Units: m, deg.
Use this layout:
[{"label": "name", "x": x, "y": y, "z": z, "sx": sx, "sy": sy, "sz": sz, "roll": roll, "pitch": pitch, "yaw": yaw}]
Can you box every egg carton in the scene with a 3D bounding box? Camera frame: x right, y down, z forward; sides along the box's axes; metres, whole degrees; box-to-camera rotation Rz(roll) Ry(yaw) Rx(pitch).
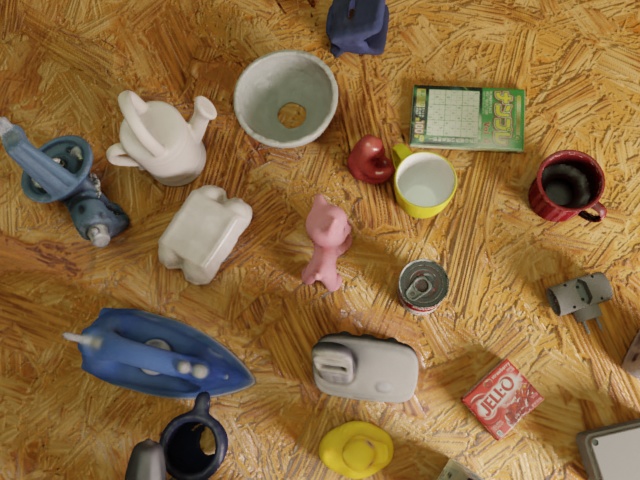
[{"label": "egg carton", "x": -0.178, "y": -0.010, "z": 0.888, "sx": 0.107, "sy": 0.069, "sz": 0.150, "roll": 29, "pitch": 81, "yaw": 12}]

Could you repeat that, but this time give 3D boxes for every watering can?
[{"label": "watering can", "x": -0.243, "y": -0.164, "z": 0.867, "sx": 0.173, "sy": 0.194, "sz": 0.101, "roll": -45, "pitch": 76, "yaw": -5}]

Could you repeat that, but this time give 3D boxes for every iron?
[{"label": "iron", "x": -0.226, "y": 0.167, "z": 0.813, "sx": 0.258, "sy": 0.141, "sz": 0.119, "roll": 12, "pitch": 78, "yaw": 9}]

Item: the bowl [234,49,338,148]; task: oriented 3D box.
[{"label": "bowl", "x": -0.050, "y": -0.215, "z": 0.921, "sx": 0.167, "sy": 0.075, "sz": 0.167, "roll": -1, "pitch": 76, "yaw": 6}]

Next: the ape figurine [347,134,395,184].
[{"label": "ape figurine", "x": 0.078, "y": -0.130, "z": 0.878, "sx": 0.076, "sy": 0.092, "sz": 0.078, "roll": -5, "pitch": 76, "yaw": 5}]

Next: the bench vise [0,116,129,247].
[{"label": "bench vise", "x": -0.375, "y": -0.093, "z": 0.851, "sx": 0.207, "sy": 0.220, "sz": 0.121, "roll": 36, "pitch": 83, "yaw": 13}]

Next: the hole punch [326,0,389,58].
[{"label": "hole punch", "x": 0.061, "y": -0.366, "z": 0.937, "sx": 0.101, "sy": 0.091, "sz": 0.109, "roll": 5, "pitch": 77, "yaw": 7}]

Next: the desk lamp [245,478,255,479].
[{"label": "desk lamp", "x": -0.046, "y": 0.390, "z": 0.703, "sx": 0.203, "sy": 0.213, "sz": 0.118, "roll": 34, "pitch": 82, "yaw": 13}]

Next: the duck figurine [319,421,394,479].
[{"label": "duck figurine", "x": 0.049, "y": 0.290, "z": 0.783, "sx": 0.104, "sy": 0.086, "sz": 0.077, "roll": -3, "pitch": 76, "yaw": 5}]

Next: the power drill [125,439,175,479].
[{"label": "power drill", "x": -0.201, "y": 0.364, "z": 0.728, "sx": 0.075, "sy": 0.208, "sz": 0.230, "roll": 2, "pitch": 77, "yaw": 7}]

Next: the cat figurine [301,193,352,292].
[{"label": "cat figurine", "x": 0.008, "y": 0.003, "z": 0.840, "sx": 0.067, "sy": 0.118, "sz": 0.128, "roll": 11, "pitch": 78, "yaw": 9}]

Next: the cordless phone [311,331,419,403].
[{"label": "cordless phone", "x": 0.058, "y": 0.168, "z": 0.760, "sx": 0.147, "sy": 0.185, "sz": 0.094, "roll": 3, "pitch": 77, "yaw": 7}]

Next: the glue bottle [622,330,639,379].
[{"label": "glue bottle", "x": 0.447, "y": 0.141, "z": 0.732, "sx": 0.037, "sy": 0.173, "sz": 0.078, "roll": 31, "pitch": 82, "yaw": 13}]

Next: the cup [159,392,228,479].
[{"label": "cup", "x": -0.165, "y": 0.273, "z": 0.805, "sx": 0.091, "sy": 0.095, "sz": 0.118, "roll": 7, "pitch": 77, "yaw": 8}]
